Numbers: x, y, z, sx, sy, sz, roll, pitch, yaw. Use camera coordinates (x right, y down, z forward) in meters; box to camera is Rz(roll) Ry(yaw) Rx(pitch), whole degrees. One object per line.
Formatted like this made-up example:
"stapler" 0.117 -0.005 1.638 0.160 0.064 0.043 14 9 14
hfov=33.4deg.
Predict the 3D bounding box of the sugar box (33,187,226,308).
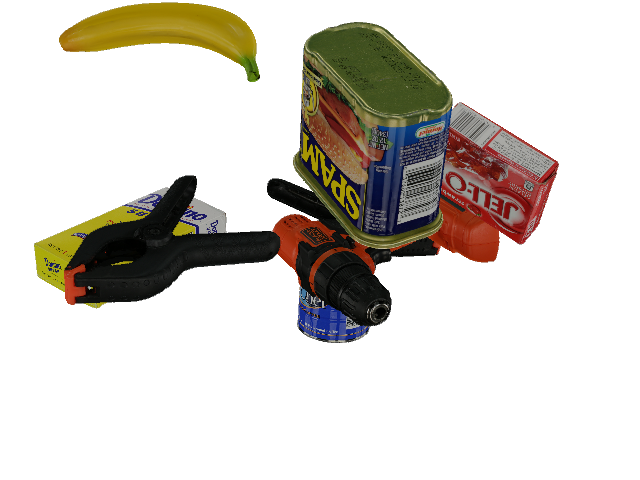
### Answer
"sugar box" -0.188 0.003 1.075 0.093 0.048 0.175 24 38 33

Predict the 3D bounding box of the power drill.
"power drill" 0.068 0.008 0.987 0.187 0.057 0.185 -14 30 -23

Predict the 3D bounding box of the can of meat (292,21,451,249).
"can of meat" 0.028 -0.060 0.588 0.057 0.084 0.102 -17 44 -22

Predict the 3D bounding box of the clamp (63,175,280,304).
"clamp" -0.131 -0.001 0.841 0.171 0.039 0.120 -17 36 -32

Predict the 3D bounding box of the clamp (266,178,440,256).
"clamp" 0.038 -0.013 1.204 0.210 0.036 0.164 14 22 -5

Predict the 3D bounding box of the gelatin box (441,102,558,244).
"gelatin box" 0.123 -0.047 0.774 0.089 0.030 0.073 36 -29 20

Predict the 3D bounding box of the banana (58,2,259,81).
"banana" -0.138 -0.187 0.963 0.198 0.037 0.069 10 46 17

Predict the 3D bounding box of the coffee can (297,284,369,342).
"coffee can" 0.022 0.056 1.471 0.103 0.140 0.103 3 23 -1
